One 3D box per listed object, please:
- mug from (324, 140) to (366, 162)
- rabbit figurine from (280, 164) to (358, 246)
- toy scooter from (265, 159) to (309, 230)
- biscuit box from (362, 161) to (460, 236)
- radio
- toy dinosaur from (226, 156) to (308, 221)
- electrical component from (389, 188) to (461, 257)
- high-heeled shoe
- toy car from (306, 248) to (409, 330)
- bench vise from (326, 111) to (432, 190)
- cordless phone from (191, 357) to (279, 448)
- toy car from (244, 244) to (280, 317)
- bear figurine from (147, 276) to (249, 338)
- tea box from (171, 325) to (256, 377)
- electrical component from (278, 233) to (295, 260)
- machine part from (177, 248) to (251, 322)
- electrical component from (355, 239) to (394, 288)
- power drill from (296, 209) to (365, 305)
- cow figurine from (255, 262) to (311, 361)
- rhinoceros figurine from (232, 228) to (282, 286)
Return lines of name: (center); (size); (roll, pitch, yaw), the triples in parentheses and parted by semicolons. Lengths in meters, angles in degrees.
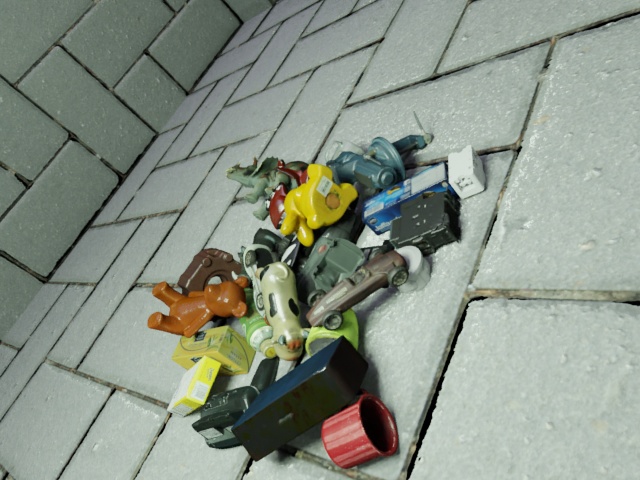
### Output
mug: (0.056, -0.192, 1.352); (0.081, 0.109, 0.107); (26, 88, 53)
rabbit figurine: (-0.020, -0.070, 1.173); (0.173, 0.122, 0.162); (6, 74, 56)
toy scooter: (-0.077, -0.119, 1.303); (0.135, 0.075, 0.184); (43, 107, 20)
biscuit box: (0.184, -0.082, 1.109); (0.203, 0.062, 0.059); (-26, 37, 30)
radio: (-0.031, 0.259, 0.893); (0.229, 0.073, 0.131); (-38, 0, 23)
toy dinosaur: (-0.093, -0.164, 1.486); (0.405, 0.131, 0.192); (-1, 53, 41)
electrical component: (0.199, -0.028, 1.034); (0.134, 0.058, 0.115); (-23, 36, 31)
high-heeled shoe: (-0.002, -0.004, 1.209); (0.248, 0.086, 0.145); (-44, 21, 24)
toy car: (0.062, 0.082, 0.945); (0.202, 0.053, 0.089); (-32, 34, -4)
bench vise: (0.143, -0.187, 1.235); (0.241, 0.128, 0.224); (-30, 19, -15)
cordless phone: (-0.157, 0.310, 1.064); (0.147, 0.088, 0.184); (-27, 25, 32)
toy car: (-0.116, 0.092, 1.182); (0.056, 0.073, 0.202); (-55, 44, 38)
bear figurine: (-0.255, 0.135, 1.158); (0.196, 0.131, 0.120); (-26, 46, 27)
tea box: (-0.235, 0.250, 1.186); (0.170, 0.098, 0.068); (-18, 41, 40)
electrical component: (-0.075, 0.005, 1.292); (0.094, 0.021, 0.063); (-64, -13, 26)
machine part: (-0.253, 0.111, 1.302); (0.056, 0.179, 0.179); (14, 64, 52)
electrical component: (0.115, 0.037, 1.068); (0.075, 0.047, 0.119); (-4, 52, 47)
power drill: (0.025, 0.032, 1.096); (0.232, 0.086, 0.207); (-57, 15, -3)
cow figurine: (-0.070, 0.139, 1.055); (0.085, 0.195, 0.127); (-8, -5, -15)
rhinoceros figurine: (-0.147, 0.045, 1.306); (0.073, 0.112, 0.190); (-21, 31, 31)
